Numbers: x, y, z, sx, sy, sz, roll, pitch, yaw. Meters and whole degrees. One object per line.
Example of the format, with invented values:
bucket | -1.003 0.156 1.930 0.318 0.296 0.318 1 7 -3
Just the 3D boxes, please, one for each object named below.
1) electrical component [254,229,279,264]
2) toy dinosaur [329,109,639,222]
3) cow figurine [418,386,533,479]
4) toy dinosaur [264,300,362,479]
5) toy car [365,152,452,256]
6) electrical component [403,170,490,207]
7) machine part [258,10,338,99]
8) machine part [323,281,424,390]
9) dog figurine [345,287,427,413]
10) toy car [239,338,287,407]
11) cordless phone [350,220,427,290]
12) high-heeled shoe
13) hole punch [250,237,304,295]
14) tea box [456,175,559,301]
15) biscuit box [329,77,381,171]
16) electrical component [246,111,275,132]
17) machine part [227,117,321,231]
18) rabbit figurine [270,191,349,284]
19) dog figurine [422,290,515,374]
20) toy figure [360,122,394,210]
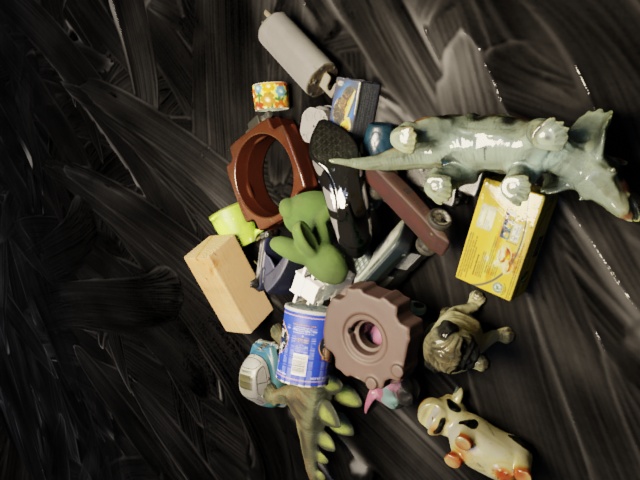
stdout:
electrical component | -0.104 0.028 1.183 0.078 0.045 0.102 24 113 37
toy dinosaur | 0.231 -0.125 0.749 0.405 0.192 0.131 14 112 28
cow figurine | 0.255 0.323 0.894 0.195 0.127 0.085 26 116 19
toy dinosaur | -0.016 0.328 1.124 0.199 0.105 0.470 7 102 40
toy car | 0.145 -0.060 0.877 0.202 0.053 0.089 49 152 26
electrical component | 0.210 -0.119 0.876 0.134 0.058 0.114 25 116 36
machine part | -0.044 -0.358 1.037 0.243 0.079 0.079 51 126 20
machine part | 0.085 0.157 0.894 0.180 0.056 0.179 8 103 36
dog figurine | 0.106 0.207 0.997 0.192 0.108 0.219 23 115 35
toy car | -0.132 0.314 1.225 0.109 0.103 0.161 5 103 39
cordless phone | 0.100 -0.009 0.987 0.146 0.088 0.184 -53 46 34
high-heeled shoe | 0.040 -0.090 0.953 0.086 0.145 0.249 -13 54 4
hole punch | -0.064 0.058 1.103 0.092 0.142 0.115 12 95 35
tea box | 0.285 -0.005 0.825 0.098 0.068 0.169 28 116 34
biscuit box | 0.053 -0.193 0.994 0.059 0.063 0.202 25 113 37
electrical component | -0.115 -0.243 1.127 0.094 0.063 0.021 -30 75 49
machine part | -0.089 -0.135 1.113 0.201 0.087 0.201 -27 82 41
rabbit figurine | -0.002 -0.003 0.973 0.121 0.159 0.170 -39 57 34
dog figurine | 0.195 0.174 0.856 0.121 0.190 0.172 46 126 25
toy figure | 0.105 -0.131 0.965 0.064 0.058 0.154 23 117 42
